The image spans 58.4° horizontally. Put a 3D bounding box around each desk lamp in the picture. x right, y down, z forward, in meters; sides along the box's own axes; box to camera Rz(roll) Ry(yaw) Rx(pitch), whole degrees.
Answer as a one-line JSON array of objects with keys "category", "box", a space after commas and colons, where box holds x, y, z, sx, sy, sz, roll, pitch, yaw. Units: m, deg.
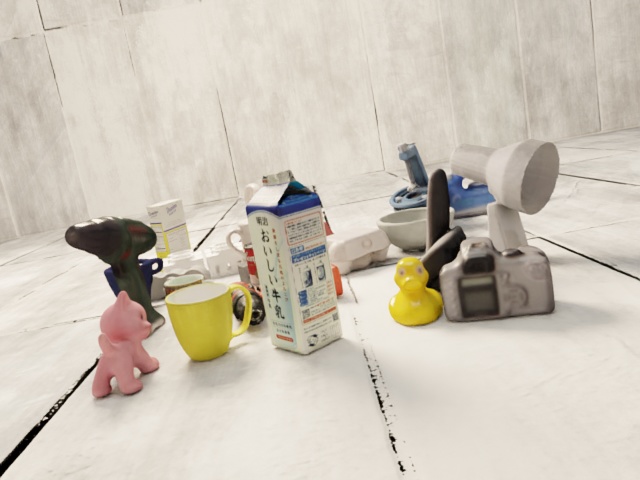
[{"category": "desk lamp", "box": [0.305, -0.065, 0.986, 0.118, 0.214, 0.202, -19, 14, -38]}]

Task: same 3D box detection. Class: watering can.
[{"category": "watering can", "box": [-0.122, -0.031, 1.258, 0.100, 0.194, 0.173, 0, 15, 43]}]

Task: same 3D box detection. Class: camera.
[{"category": "camera", "box": [0.240, 0.041, 0.797, 0.143, 0.101, 0.137, -7, 11, 14]}]

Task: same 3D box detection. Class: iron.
[{"category": "iron", "box": [0.403, -0.141, 1.485, 0.258, 0.141, 0.118, -12, 11, -12]}]

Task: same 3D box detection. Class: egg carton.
[{"category": "egg carton", "box": [0.065, 0.020, 1.156, 0.151, 0.069, 0.107, -18, 13, -35]}]

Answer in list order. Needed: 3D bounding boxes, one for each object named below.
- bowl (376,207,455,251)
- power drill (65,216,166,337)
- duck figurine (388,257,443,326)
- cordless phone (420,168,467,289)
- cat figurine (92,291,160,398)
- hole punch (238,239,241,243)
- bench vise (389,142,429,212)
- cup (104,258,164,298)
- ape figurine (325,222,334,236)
[{"category": "bowl", "box": [0.206, -0.020, 1.218, 0.167, 0.075, 0.167, -10, 11, 2]}, {"category": "power drill", "box": [-0.328, 0.057, 0.952, 0.075, 0.208, 0.230, -9, 11, 7]}, {"category": "duck figurine", "box": [0.131, 0.065, 0.814, 0.077, 0.086, 0.104, -9, 11, 8]}, {"category": "cordless phone", "box": [0.183, -0.018, 0.929, 0.094, 0.185, 0.148, -5, 12, 24]}, {"category": "cat figurine", "box": [-0.265, 0.129, 0.762, 0.067, 0.118, 0.128, -10, 11, 3]}, {"category": "hole punch", "box": [-0.143, -0.002, 1.406, 0.101, 0.091, 0.108, -17, 13, -34]}, {"category": "bench vise", "box": [0.231, -0.131, 1.381, 0.121, 0.220, 0.208, -6, 12, 21]}, {"category": "cup", "box": [-0.353, 0.089, 1.120, 0.118, 0.095, 0.091, -20, 14, -41]}, {"category": "ape figurine", "box": [0.011, 0.004, 1.226, 0.078, 0.092, 0.076, -15, 12, -22]}]
